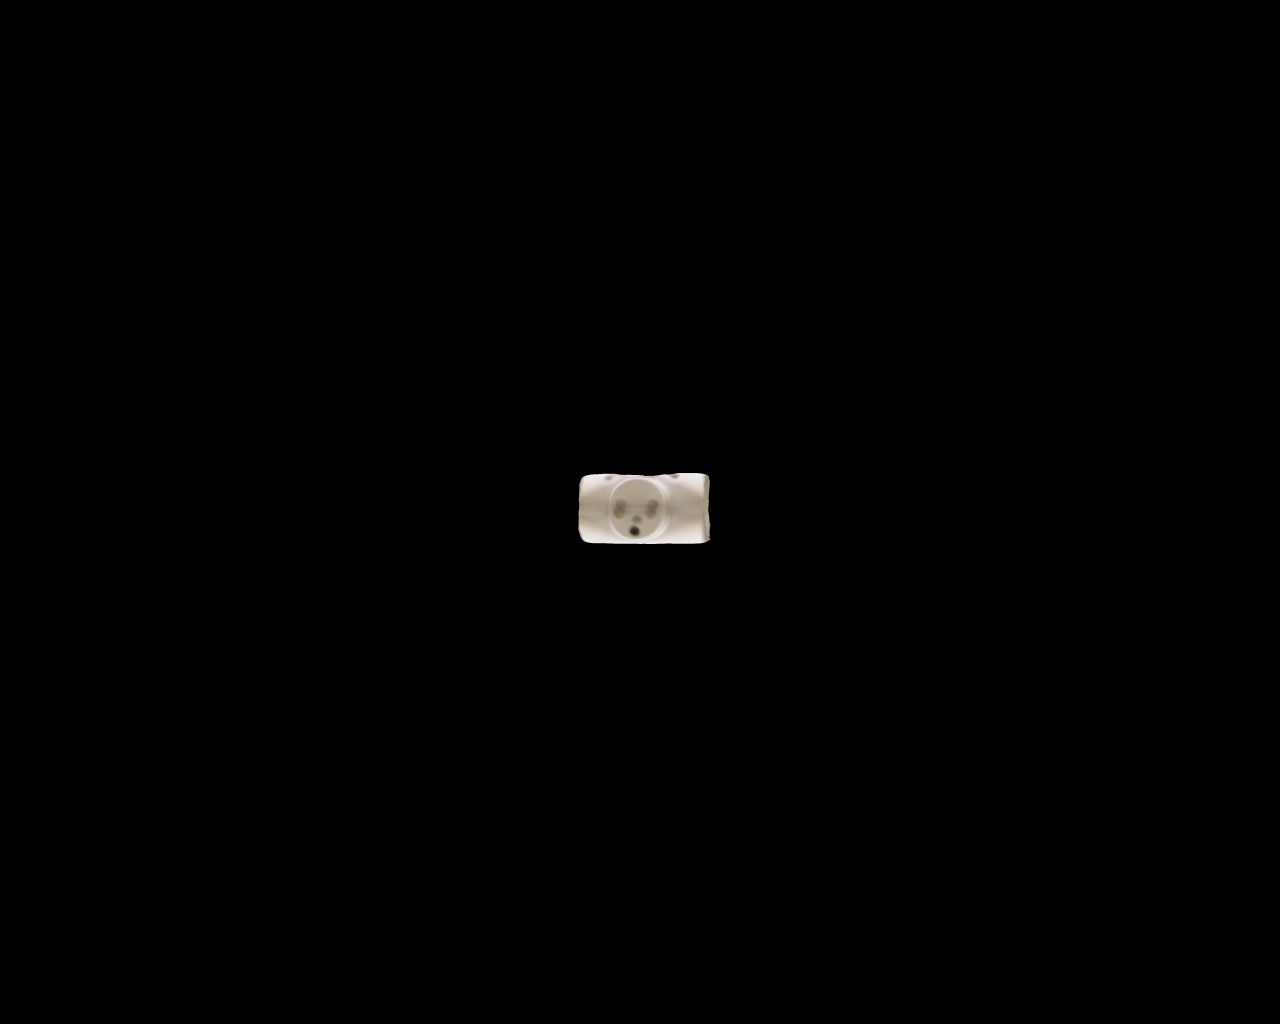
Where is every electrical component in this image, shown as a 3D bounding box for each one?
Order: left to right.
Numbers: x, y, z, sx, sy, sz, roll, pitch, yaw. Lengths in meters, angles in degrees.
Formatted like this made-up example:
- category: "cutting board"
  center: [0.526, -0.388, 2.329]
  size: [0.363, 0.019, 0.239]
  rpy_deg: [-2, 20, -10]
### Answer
- category: "electrical component"
  center: [0.001, -0.003, 0.650]
  size: [0.077, 0.044, 0.079]
  rpy_deg: [0, 0, 9]
